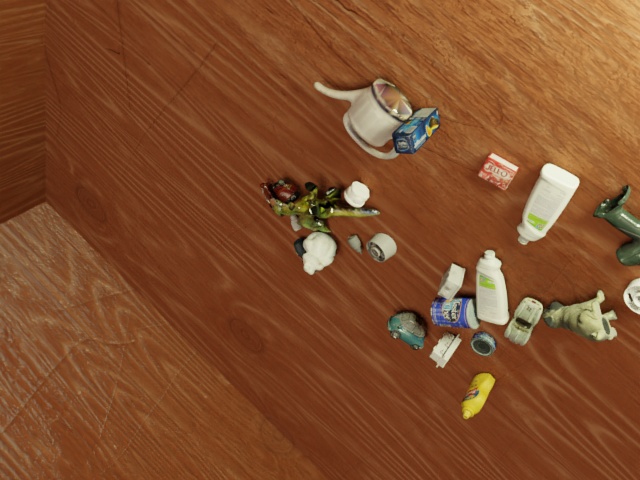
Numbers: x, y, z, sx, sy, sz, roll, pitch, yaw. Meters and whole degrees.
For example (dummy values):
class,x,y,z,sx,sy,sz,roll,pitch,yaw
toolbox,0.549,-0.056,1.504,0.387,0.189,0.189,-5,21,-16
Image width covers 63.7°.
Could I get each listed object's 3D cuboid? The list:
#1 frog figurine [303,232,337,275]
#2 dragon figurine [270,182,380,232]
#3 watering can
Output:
class,x,y,z,sx,sy,sz,roll,pitch,yaw
frog figurine,-0.014,0.049,1.982,0.162,0.137,0.120,-42,-1,-43
dragon figurine,0.006,-0.096,1.908,0.410,0.124,0.238,16,-22,4
watering can,0.138,-0.402,1.565,0.106,0.348,0.220,-41,-1,-43
